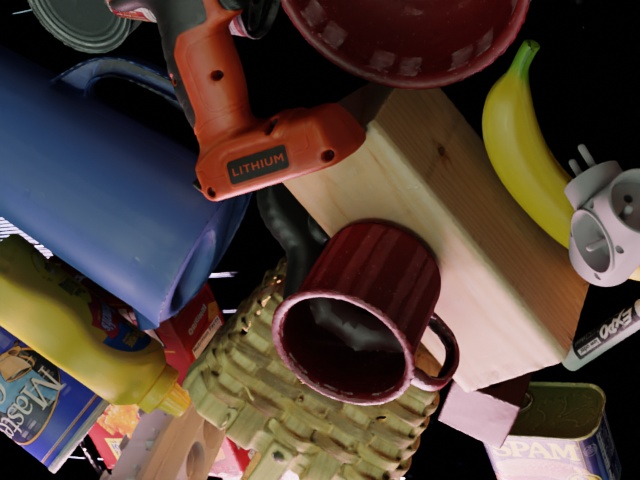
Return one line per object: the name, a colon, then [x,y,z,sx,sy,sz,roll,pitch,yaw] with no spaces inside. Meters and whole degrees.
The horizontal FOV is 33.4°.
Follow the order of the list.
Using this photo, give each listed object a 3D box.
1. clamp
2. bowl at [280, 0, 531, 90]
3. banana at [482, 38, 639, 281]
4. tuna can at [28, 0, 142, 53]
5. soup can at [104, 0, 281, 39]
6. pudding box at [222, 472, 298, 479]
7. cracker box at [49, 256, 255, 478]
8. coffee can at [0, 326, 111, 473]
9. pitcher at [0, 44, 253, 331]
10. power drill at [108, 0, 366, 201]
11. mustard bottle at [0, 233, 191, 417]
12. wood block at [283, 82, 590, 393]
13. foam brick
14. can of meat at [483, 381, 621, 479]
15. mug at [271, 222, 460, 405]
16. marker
clamp: [-0.005,0.001,0.751,0.171,0.120,0.039,61,145,4]
bowl: [0.051,-0.172,0.625,0.162,0.055,0.162,15,132,16]
banana: [0.162,-0.035,0.696,0.070,0.037,0.197,-25,113,39]
tuna can: [-0.162,-0.176,0.747,0.086,0.033,0.086,15,132,16]
soup can: [-0.082,-0.170,0.687,0.102,0.068,0.068,12,132,19]
pudding box: [-0.039,0.227,1.020,0.114,0.039,0.090,-1,127,31]
cracker box: [-0.156,0.117,0.964,0.164,0.072,0.213,-2,125,28]
coffee can: [-0.241,0.109,0.883,0.140,0.102,0.103,39,134,-3]
pitcher: [-0.175,-0.058,0.800,0.243,0.149,0.145,31,157,5]
power drill: [-0.043,-0.127,0.615,0.185,0.057,0.187,-15,104,33]
mustard bottle: [-0.181,0.075,0.828,0.191,0.096,0.058,38,96,-7]
wood block: [0.082,-0.007,0.723,0.090,0.090,0.206,-27,111,40]
foam brick: [0.129,0.104,0.802,0.053,0.078,0.051,22,136,9]
can of meat: [0.179,0.160,0.837,0.102,0.057,0.084,-3,129,30]
mug: [0.038,0.049,0.671,0.117,0.081,0.093,32,135,0]
marker: [0.217,0.059,0.758,0.020,0.020,0.121,38,134,-7]
